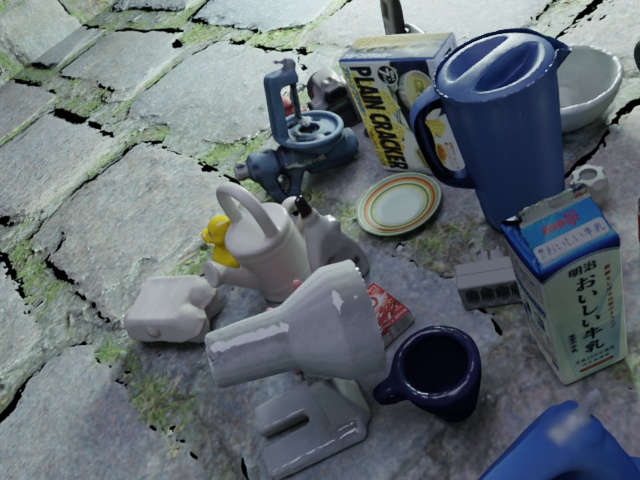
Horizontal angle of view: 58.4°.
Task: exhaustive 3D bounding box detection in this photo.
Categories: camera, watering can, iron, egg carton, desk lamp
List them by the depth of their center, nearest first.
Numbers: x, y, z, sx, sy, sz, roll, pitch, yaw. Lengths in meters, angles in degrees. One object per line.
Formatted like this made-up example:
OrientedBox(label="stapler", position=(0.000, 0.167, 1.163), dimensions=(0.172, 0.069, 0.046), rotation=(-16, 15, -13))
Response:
OrientedBox(label="iron", position=(0.156, 0.232, 0.478), dimensions=(0.258, 0.142, 0.118), rotation=(-39, 42, -9))
OrientedBox(label="desk lamp", position=(-0.014, 0.139, 0.612), dimensions=(0.203, 0.214, 0.117), rotation=(-28, 41, 2))
OrientedBox(label="watering can", position=(-0.087, 0.000, 0.806), dimensions=(0.100, 0.195, 0.173), rotation=(1, 50, 31))
OrientedBox(label="egg carton", position=(-0.226, 0.109, 0.874), dimensions=(0.150, 0.070, 0.107), rotation=(-5, 47, 26))
OrientedBox(label="camera", position=(0.033, -0.289, 1.092), dimensions=(0.143, 0.101, 0.136), rotation=(-31, 41, 0))

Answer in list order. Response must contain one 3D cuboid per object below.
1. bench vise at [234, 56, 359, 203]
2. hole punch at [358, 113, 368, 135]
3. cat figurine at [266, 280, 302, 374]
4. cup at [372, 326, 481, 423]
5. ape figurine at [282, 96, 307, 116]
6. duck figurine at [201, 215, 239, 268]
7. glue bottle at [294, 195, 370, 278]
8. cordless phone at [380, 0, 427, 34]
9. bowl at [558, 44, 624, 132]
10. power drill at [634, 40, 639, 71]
OrientedBox(label="bench vise", position=(-0.053, -0.172, 0.936), dimensions=(0.207, 0.220, 0.121), rotation=(-43, 43, -13))
OrientedBox(label="hole punch", position=(0.123, -0.238, 0.997), dimensions=(0.109, 0.091, 0.100), rotation=(-42, 43, -13))
OrientedBox(label="cat figurine", position=(-0.028, 0.110, 0.722), dimensions=(0.067, 0.118, 0.128), rotation=(-11, 45, 21))
OrientedBox(label="cup", position=(0.120, 0.158, 0.606), dimensions=(0.117, 0.095, 0.091), rotation=(-27, 41, 4))
OrientedBox(label="ape figurine", position=(-0.055, -0.232, 1.093), dimensions=(0.075, 0.092, 0.078), rotation=(26, 65, 43))
OrientedBox(label="duck figurine", position=(-0.142, -0.004, 0.924), dimensions=(0.104, 0.086, 0.077), rotation=(-9, 46, 23))
OrientedBox(label="glue bottle", position=(0.007, 0.003, 0.765), dimensions=(0.078, 0.174, 0.037), rotation=(-41, 42, -12))
OrientedBox(label="cordless phone", position=(0.151, -0.372, 1.041), dimensions=(0.094, 0.186, 0.147), rotation=(-30, 41, 0))
OrientedBox(label="bowl", position=(0.358, -0.212, 0.848), dimensions=(0.167, 0.075, 0.167), rotation=(-16, 43, 16))
OrientedBox(label="power drill", position=(0.495, -0.222, 0.677), dimensions=(0.229, 0.209, 0.075), rotation=(-22, 42, 9))
